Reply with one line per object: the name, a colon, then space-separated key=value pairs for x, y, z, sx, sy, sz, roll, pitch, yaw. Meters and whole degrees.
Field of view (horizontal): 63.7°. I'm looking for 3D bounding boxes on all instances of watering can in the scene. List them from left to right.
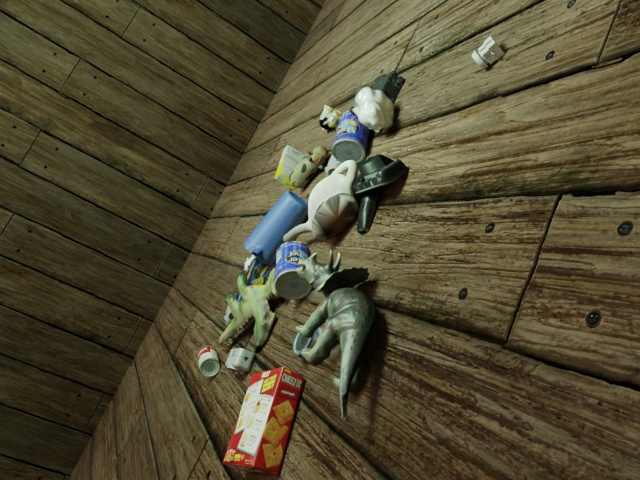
watering can: x=0.004 y=-0.074 z=1.475 sx=0.343 sy=0.103 sz=0.229 roll=-52 pitch=22 yaw=20

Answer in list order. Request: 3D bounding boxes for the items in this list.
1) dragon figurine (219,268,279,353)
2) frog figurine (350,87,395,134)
dragon figurine: x=-0.212 y=0.239 z=1.583 sx=0.404 sy=0.121 sz=0.247 roll=-62 pitch=27 yaw=21
frog figurine: x=0.157 y=-0.377 z=1.477 sx=0.123 sy=0.137 sz=0.160 roll=-31 pitch=2 yaw=1
